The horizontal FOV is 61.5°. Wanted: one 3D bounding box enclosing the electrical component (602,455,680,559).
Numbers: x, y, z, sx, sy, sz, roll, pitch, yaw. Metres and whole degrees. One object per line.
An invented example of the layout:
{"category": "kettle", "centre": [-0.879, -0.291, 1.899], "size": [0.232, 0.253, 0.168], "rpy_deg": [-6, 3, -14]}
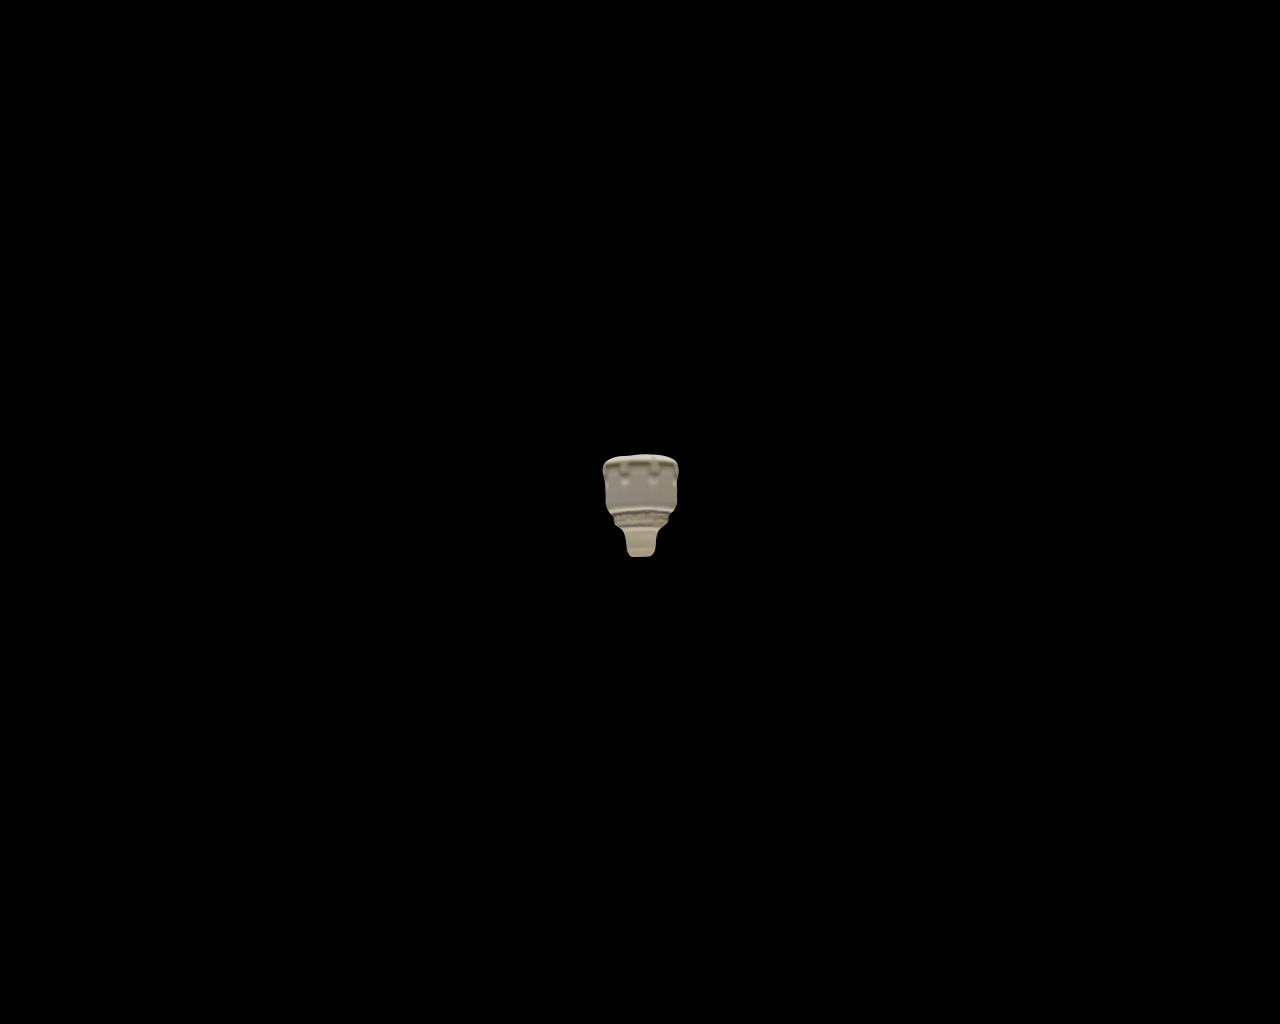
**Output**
{"category": "electrical component", "centre": [0.001, -0.003, 0.650], "size": [0.048, 0.062, 0.048], "rpy_deg": [0, -5, 0]}
